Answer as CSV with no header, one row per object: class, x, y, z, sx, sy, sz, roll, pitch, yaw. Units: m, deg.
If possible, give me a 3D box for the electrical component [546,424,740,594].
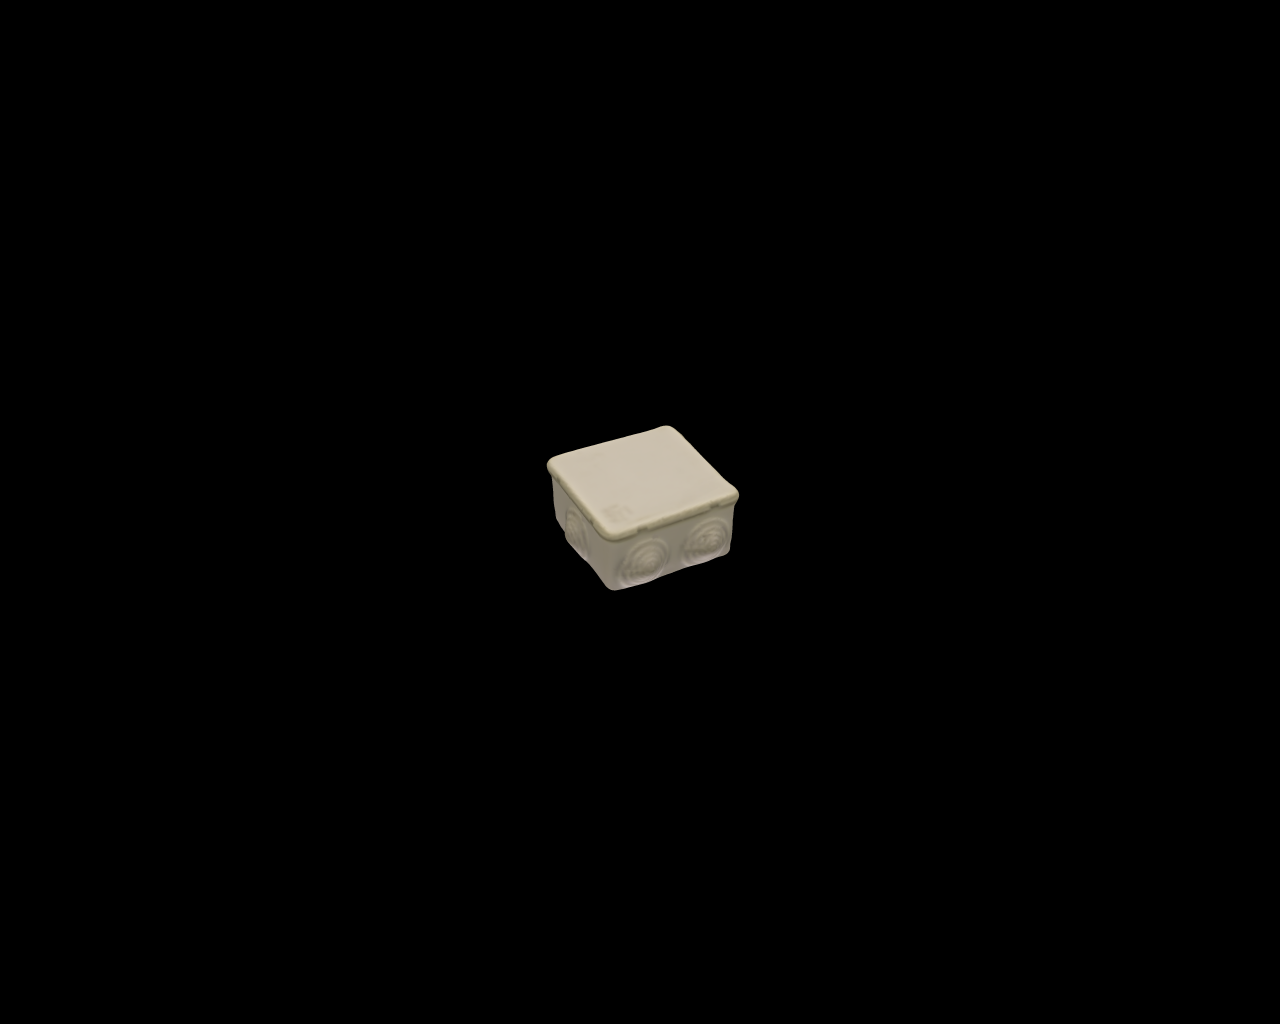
electrical component,0.001,-0.003,0.650,0.100,0.048,0.100,-17,40,-22
